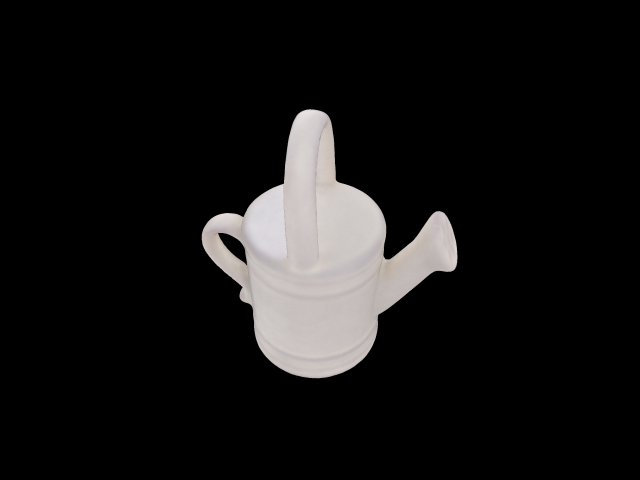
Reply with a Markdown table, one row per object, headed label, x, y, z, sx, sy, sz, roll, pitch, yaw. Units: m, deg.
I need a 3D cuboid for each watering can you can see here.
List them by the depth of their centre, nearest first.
| label | x | y | z | sx | sy | sz | roll | pitch | yaw |
| --- | --- | --- | --- | --- | --- | --- | --- | --- | --- |
| watering can | 0.004 | 0.000 | 0.402 | 0.173 | 0.194 | 0.100 | -8 | 44 | -8 |
